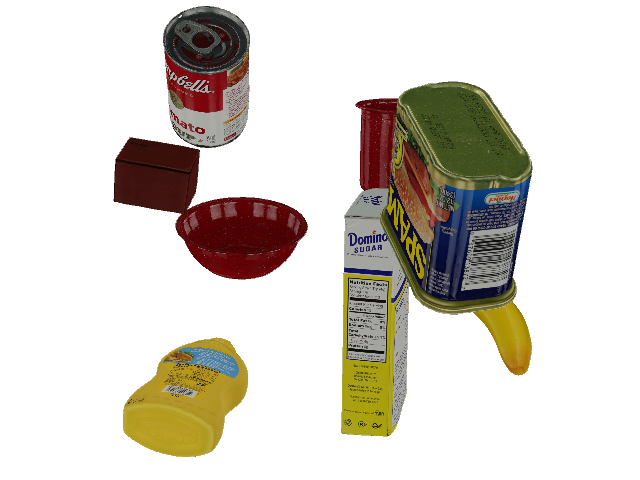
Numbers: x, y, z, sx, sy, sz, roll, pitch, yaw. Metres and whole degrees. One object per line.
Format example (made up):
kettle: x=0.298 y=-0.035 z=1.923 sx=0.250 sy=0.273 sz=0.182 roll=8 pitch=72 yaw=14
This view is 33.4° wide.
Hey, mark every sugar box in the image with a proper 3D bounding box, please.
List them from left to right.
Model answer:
sugar box: x=0.044 y=0.054 z=0.832 sx=0.048 sy=0.176 sz=0.093 roll=1 pitch=16 yaw=12

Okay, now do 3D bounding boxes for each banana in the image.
banana: x=0.166 y=0.075 z=1.117 sx=0.069 sy=0.037 sz=0.198 roll=-38 pitch=40 yaw=-13

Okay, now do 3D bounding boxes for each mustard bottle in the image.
mustard bottle: x=-0.128 y=0.151 z=1.112 sx=0.096 sy=0.058 sz=0.191 roll=9 pitch=22 yaw=10

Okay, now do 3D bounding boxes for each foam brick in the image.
foam brick: x=-0.167 y=-0.067 z=1.096 sx=0.078 sy=0.051 sz=0.053 roll=10 pitch=32 yaw=3

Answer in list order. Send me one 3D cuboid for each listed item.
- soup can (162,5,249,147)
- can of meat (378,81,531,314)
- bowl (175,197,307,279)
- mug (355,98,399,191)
soup can: x=-0.092 y=-0.132 z=0.873 sx=0.068 sy=0.068 sz=0.102 roll=0 pitch=-31 yaw=-5
can of meat: x=0.071 y=-0.025 z=0.573 sx=0.057 sy=0.084 sz=0.102 roll=-6 pitch=38 yaw=-12
bowl: x=-0.098 y=0.003 z=1.316 sx=0.162 sy=0.055 sz=0.162 roll=2 pitch=26 yaw=-1
mug: x=0.090 y=-0.085 z=0.988 sx=0.117 sy=0.081 sz=0.093 roll=2 pitch=15 yaw=2
